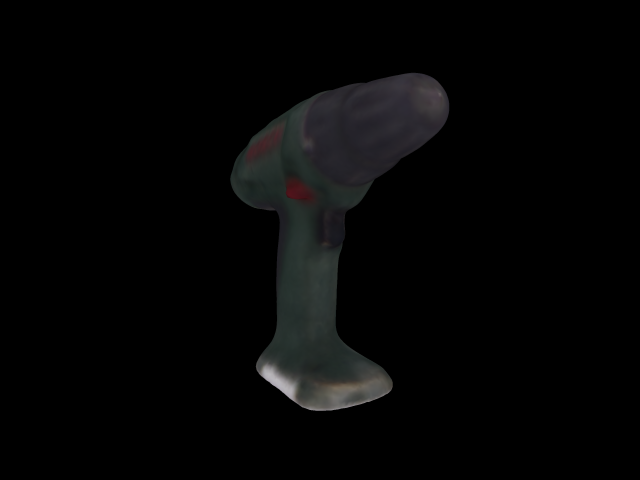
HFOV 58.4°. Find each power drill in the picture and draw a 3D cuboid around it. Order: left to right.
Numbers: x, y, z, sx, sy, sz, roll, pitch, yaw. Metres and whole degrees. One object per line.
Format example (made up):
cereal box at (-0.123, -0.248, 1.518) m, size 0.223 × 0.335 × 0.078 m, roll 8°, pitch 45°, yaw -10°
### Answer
power drill at (0.004, 0.001, 0.400) m, size 0.076 × 0.208 × 0.228 m, roll -6°, pitch 11°, yaw -31°
